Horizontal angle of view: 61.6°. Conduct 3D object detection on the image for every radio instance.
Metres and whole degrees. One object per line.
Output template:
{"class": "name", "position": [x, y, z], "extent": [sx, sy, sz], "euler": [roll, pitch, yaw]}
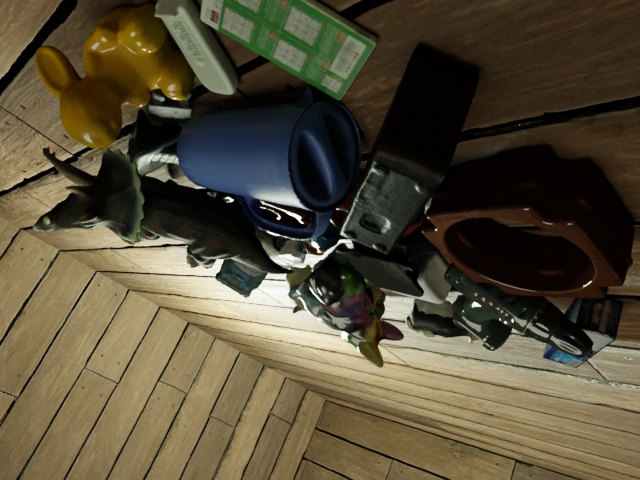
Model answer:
{"class": "radio", "position": [0.087, -0.080, 0.587], "extent": [0.073, 0.131, 0.229], "euler": [22, 159, 2]}

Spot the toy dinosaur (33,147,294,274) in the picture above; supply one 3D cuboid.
{"class": "toy dinosaur", "position": [-0.189, -0.024, 0.801], "extent": [0.405, 0.131, 0.192], "euler": [16, 174, -21]}

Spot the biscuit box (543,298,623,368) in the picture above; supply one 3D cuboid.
{"class": "biscuit box", "position": [0.421, 0.151, 0.871], "extent": [0.059, 0.063, 0.202], "euler": [18, 159, 16]}

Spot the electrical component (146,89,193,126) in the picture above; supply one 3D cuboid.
{"class": "electrical component", "position": [-0.222, -0.200, 0.770], "extent": [0.078, 0.045, 0.102], "euler": [-1, 166, -12]}

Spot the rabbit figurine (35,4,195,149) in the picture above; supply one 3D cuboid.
{"class": "rabbit figurine", "position": [-0.260, -0.192, 0.647], "extent": [0.163, 0.173, 0.121], "euler": [15, 162, 12]}

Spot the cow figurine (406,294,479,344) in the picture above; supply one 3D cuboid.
{"class": "cow figurine", "position": [0.252, 0.150, 1.007], "extent": [0.168, 0.098, 0.068], "euler": [18, 152, 16]}

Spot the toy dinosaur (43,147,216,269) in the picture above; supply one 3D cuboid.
{"class": "toy dinosaur", "position": [-0.314, -0.061, 1.009], "extent": [0.471, 0.105, 0.199], "euler": [27, -169, -11]}

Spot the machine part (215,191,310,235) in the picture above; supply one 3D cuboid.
{"class": "machine part", "position": [-0.090, -0.061, 0.905], "extent": [0.179, 0.056, 0.179], "euler": [12, 162, 4]}

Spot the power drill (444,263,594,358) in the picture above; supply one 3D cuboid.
{"class": "power drill", "position": [0.296, 0.123, 0.862], "extent": [0.232, 0.086, 0.207], "euler": [37, 171, 14]}

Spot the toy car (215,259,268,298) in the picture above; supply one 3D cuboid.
{"class": "toy car", "position": [-0.163, 0.049, 1.202], "extent": [0.109, 0.162, 0.103], "euler": [33, 115, -4]}

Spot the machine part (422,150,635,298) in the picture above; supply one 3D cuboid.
{"class": "machine part", "position": [0.244, -0.013, 0.642], "extent": [0.200, 0.087, 0.202], "euler": [38, 157, -31]}

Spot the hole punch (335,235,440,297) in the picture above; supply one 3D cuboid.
{"class": "hole punch", "position": [0.114, 0.020, 0.842], "extent": [0.142, 0.092, 0.115], "euler": [16, 162, 42]}

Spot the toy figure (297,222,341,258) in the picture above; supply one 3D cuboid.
{"class": "toy figure", "position": [-0.004, -0.002, 0.968], "extent": [0.058, 0.064, 0.154], "euler": [34, 161, -7]}

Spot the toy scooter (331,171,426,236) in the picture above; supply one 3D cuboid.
{"class": "toy scooter", "position": [0.063, -0.046, 0.779], "extent": [0.184, 0.075, 0.135], "euler": [22, 160, 16]}

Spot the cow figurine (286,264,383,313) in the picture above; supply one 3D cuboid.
{"class": "cow figurine", "position": [0.021, 0.104, 1.096], "extent": [0.195, 0.127, 0.085], "euler": [19, 138, 13]}

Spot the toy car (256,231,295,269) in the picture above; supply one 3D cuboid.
{"class": "toy car", "position": [-0.137, -0.001, 1.129], "extent": [0.202, 0.056, 0.073], "euler": [26, 159, -4]}

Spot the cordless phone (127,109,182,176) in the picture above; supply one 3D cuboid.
{"class": "cordless phone", "position": [-0.227, -0.135, 0.897], "extent": [0.184, 0.088, 0.146], "euler": [12, 165, -23]}

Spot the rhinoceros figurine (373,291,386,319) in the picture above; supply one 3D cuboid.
{"class": "rhinoceros figurine", "position": [0.058, 0.123, 1.205], "extent": [0.190, 0.073, 0.112], "euler": [22, 170, 3]}

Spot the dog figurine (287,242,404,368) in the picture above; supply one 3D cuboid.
{"class": "dog figurine", "position": [0.064, 0.124, 0.960], "extent": [0.219, 0.108, 0.191], "euler": [43, 150, -3]}
